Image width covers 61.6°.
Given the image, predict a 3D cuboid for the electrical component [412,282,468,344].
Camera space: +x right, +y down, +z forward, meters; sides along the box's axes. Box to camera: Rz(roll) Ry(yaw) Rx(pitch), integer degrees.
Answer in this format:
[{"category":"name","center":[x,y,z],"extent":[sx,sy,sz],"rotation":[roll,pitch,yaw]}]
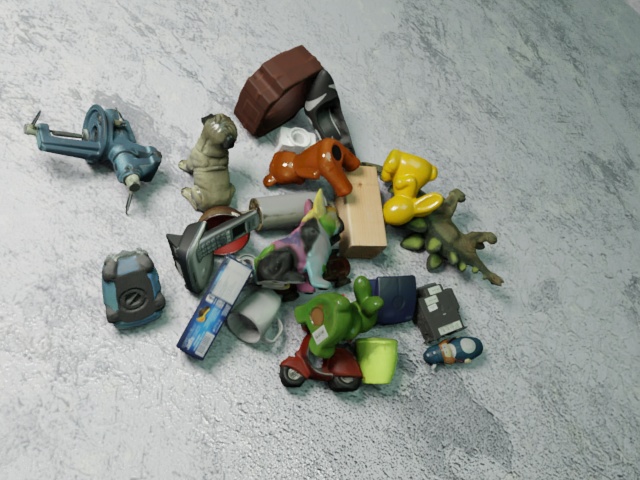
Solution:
[{"category":"electrical component","center":[0.280,0.171,1.300],"extent":[0.115,0.058,0.134],"rotation":[-11,74,-31]}]

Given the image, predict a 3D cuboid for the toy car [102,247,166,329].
[{"category":"toy car","center":[-0.359,0.079,1.006],"extent":[0.109,0.161,0.103],"rotation":[-17,32,-24]}]

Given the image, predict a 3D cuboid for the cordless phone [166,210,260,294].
[{"category":"cordless phone","center":[-0.202,0.012,1.079],"extent":[0.184,0.146,0.089],"rotation":[-27,56,-22]}]

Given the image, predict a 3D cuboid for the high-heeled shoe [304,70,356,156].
[{"category":"high-heeled shoe","center":[0.038,-0.275,1.281],"extent":[0.086,0.248,0.145],"rotation":[-35,65,-18]}]

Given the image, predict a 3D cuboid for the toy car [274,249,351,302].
[{"category":"toy car","center":[-0.018,0.077,1.204],"extent":[0.202,0.053,0.089],"rotation":[-12,77,-30]}]

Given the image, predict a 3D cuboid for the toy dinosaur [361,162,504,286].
[{"category":"toy dinosaur","center":[0.288,-0.052,1.375],"extent":[0.198,0.105,0.471],"rotation":[-33,74,-28]}]

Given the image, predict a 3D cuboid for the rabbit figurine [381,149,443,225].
[{"category":"rabbit figurine","center":[0.209,-0.110,1.300],"extent":[0.162,0.122,0.173],"rotation":[22,76,-4]}]

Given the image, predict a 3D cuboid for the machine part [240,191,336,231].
[{"category":"machine part","center":[-0.071,-0.068,1.224],"extent":[0.243,0.079,0.079],"rotation":[-10,73,-28]}]

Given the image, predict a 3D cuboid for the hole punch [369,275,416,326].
[{"category":"hole punch","center":[0.164,0.137,1.244],"extent":[0.142,0.092,0.116],"rotation":[0,73,-29]}]

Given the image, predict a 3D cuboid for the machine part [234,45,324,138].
[{"category":"machine part","center":[-0.096,-0.346,1.258],"extent":[0.201,0.201,0.087],"rotation":[-37,85,-32]}]

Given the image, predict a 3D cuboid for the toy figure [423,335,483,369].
[{"category":"toy figure","center":[0.316,0.262,1.281],"extent":[0.154,0.057,0.064],"rotation":[-4,32,-25]}]

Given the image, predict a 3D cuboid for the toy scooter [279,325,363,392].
[{"category":"toy scooter","center":[0.005,0.245,1.131],"extent":[0.184,0.075,0.135],"rotation":[10,63,-16]}]

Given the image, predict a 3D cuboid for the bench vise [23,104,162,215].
[{"category":"bench vise","center":[-0.447,-0.181,1.058],"extent":[0.240,0.129,0.224],"rotation":[3,59,-43]}]

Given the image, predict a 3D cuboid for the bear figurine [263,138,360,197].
[{"category":"bear figurine","center":[-0.026,-0.160,1.246],"extent":[0.131,0.196,0.120],"rotation":[44,46,-33]}]

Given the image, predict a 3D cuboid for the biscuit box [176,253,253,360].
[{"category":"biscuit box","center":[-0.202,0.127,1.036],"extent":[0.059,0.063,0.202],"rotation":[30,91,-10]}]

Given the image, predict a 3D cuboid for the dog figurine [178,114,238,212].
[{"category":"dog figurine","center":[-0.217,-0.151,1.124],"extent":[0.121,0.190,0.172],"rotation":[-22,81,-31]}]

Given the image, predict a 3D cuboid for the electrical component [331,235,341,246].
[{"category":"electrical component","center":[-0.001,-0.004,1.236],"extent":[0.102,0.078,0.045],"rotation":[-33,105,-35]}]

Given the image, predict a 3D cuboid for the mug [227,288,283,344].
[{"category":"mug","center":[-0.119,0.154,1.106],"extent":[0.109,0.080,0.107],"rotation":[39,47,-1]}]

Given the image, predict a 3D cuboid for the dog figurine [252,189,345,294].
[{"category":"dog figurine","center":[-0.041,-0.002,1.125],"extent":[0.191,0.108,0.219],"rotation":[12,69,-20]}]

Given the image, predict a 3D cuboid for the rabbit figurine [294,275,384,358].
[{"category":"rabbit figurine","center":[0.057,0.146,1.103],"extent":[0.170,0.159,0.121],"rotation":[5,40,-47]}]
